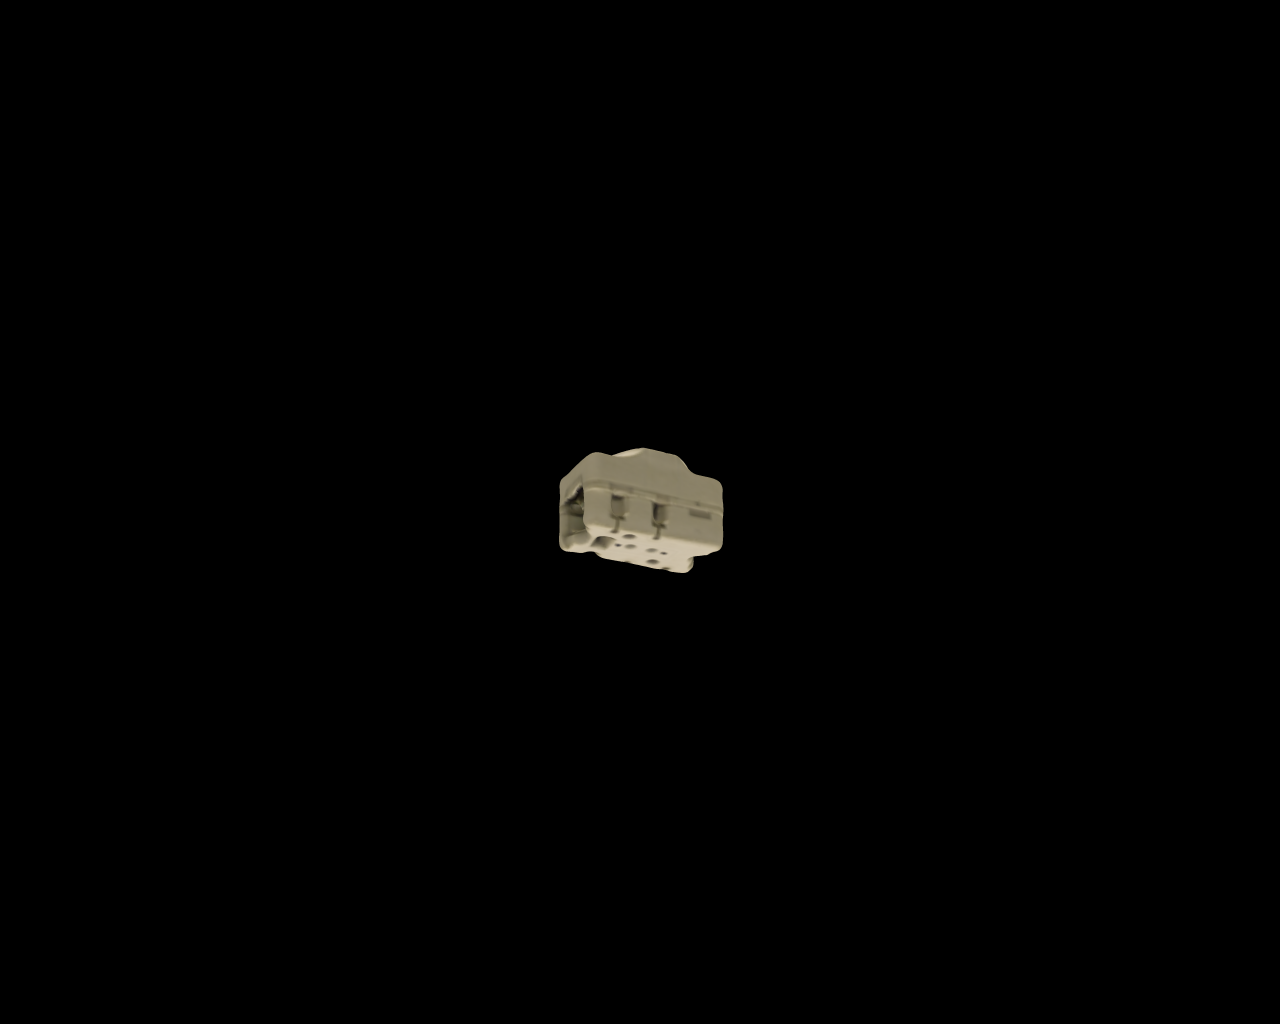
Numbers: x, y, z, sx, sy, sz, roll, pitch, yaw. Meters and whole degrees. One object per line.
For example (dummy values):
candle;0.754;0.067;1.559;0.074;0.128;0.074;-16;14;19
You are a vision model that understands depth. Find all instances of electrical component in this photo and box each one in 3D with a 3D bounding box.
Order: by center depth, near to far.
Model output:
electrical component;0.001;-0.003;0.650;0.089;0.056;0.050;12;-27;-25
